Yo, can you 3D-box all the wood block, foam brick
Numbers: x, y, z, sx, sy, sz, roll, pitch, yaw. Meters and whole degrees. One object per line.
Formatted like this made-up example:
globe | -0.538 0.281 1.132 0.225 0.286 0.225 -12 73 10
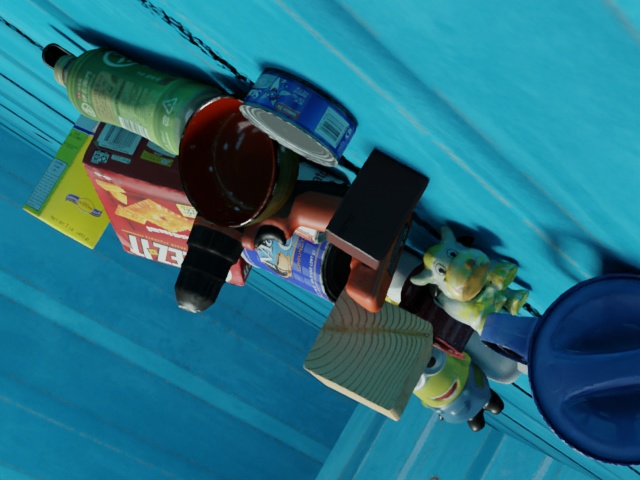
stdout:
wood block | 0.054 0.115 1.050 0.091 0.090 0.206 27 172 11
foam brick | 0.044 -0.024 0.858 0.053 0.078 0.051 31 174 5

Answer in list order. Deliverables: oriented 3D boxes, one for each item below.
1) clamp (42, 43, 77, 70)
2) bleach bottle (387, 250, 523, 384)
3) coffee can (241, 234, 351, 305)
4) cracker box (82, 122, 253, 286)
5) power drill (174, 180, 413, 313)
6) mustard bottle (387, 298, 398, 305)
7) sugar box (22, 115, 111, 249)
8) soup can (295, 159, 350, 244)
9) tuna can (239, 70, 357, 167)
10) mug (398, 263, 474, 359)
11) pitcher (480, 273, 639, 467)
clamp | -0.193 -0.141 1.170 0.165 0.036 0.210 26 174 21
bleach bottle | 0.143 0.079 1.238 0.103 0.068 0.250 19 165 49
coffee can | -0.007 0.001 1.136 0.141 0.103 0.102 23 170 43
cracker box | -0.161 -0.037 1.206 0.164 0.072 0.214 17 155 11
power drill | -0.024 0.000 0.954 0.188 0.184 0.057 19 171 14
mustard bottle | 0.068 0.057 1.388 0.096 0.058 0.192 29 174 -28
sugar box | -0.263 -0.088 1.261 0.048 0.176 0.093 27 174 43
soup can | -0.030 -0.047 1.033 0.102 0.068 0.068 28 173 13
tuna can | -0.016 -0.092 0.804 0.086 0.033 0.086 30 173 4
mug | 0.123 0.062 1.110 0.093 0.081 0.117 23 170 46
pitcher | 0.225 0.108 0.846 0.149 0.145 0.242 63 -174 17
